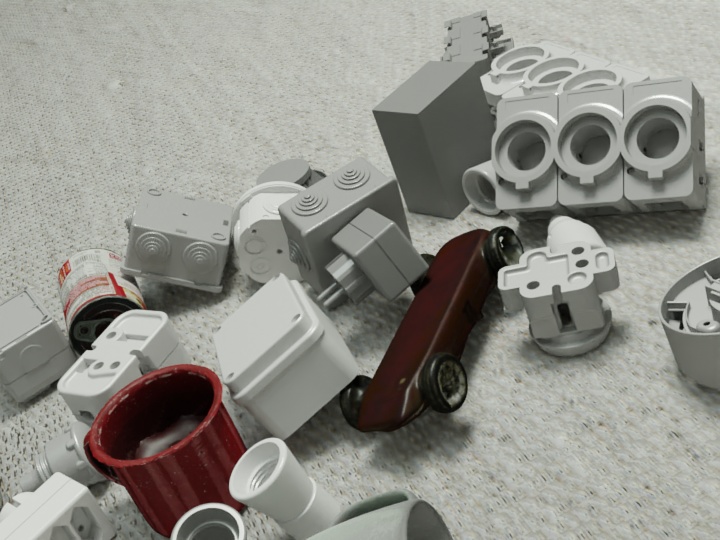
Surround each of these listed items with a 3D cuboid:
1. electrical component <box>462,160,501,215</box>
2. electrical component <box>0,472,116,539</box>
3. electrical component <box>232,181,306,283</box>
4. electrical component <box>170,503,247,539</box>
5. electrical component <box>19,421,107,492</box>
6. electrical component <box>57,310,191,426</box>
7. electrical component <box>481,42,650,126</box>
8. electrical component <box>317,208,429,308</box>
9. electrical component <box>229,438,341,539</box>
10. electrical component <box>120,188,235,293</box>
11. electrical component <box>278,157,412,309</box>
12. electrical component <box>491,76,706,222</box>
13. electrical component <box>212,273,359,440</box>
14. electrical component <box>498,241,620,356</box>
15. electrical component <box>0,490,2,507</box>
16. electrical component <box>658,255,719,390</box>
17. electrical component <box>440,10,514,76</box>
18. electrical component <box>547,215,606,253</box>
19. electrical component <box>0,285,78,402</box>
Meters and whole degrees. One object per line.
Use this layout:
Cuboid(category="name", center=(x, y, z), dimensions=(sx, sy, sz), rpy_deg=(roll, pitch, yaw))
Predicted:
Cuboid(category="electrical component", center=(0.124, -0.081, 0.908), dimensions=(0.065, 0.044, 0.044), rpy_deg=(-36, 34, -29))
Cuboid(category="electrical component", center=(-0.219, 0.174, 0.730), dimensions=(0.077, 0.047, 0.066), rpy_deg=(13, 46, 42))
Cuboid(category="electrical component", center=(-0.069, -0.031, 0.912), dimensions=(0.080, 0.080, 0.051), rpy_deg=(-17, 38, 8))
Cuboid(category="electrical component", center=(-0.083, 0.172, 0.633), dimensions=(0.044, 0.065, 0.044), rpy_deg=(-4, 48, 5))
Cuboid(category="electrical component", center=(-0.215, 0.142, 0.778), dimensions=(0.062, 0.048, 0.048), rpy_deg=(-30, 32, 0))
Cuboid(category="electrical component", center=(-0.177, 0.083, 0.826), dimensions=(0.054, 0.059, 0.095), rpy_deg=(2, 40, 33))
Cuboid(category="electrical component", center=(0.179, -0.150, 0.956), dimensions=(0.089, 0.061, 0.150), rpy_deg=(-31, 33, -14))
Cuboid(category="electrical component", center=(0.000, 0.000, 0.797), dimensions=(0.077, 0.047, 0.066), rpy_deg=(-41, 20, -4))
Cuboid(category="electrical component", center=(-0.043, 0.139, 0.658), dimensions=(0.044, 0.065, 0.044), rpy_deg=(-31, 31, 21))
Cuboid(category="electrical component", center=(-0.158, -0.029, 0.947), dimensions=(0.100, 0.048, 0.099), rpy_deg=(12, 26, -9))
Cuboid(category="electrical component", center=(-0.011, -0.031, 0.862), dimensions=(0.100, 0.099, 0.048), rpy_deg=(-33, 47, -16))
Cuboid(category="electrical component", center=(0.183, -0.090, 0.825), dimensions=(0.150, 0.062, 0.089), rpy_deg=(-3, 80, 28))
Cuboid(category="electrical component", center=(-0.056, 0.058, 0.758), dimensions=(0.078, 0.057, 0.113), rpy_deg=(-42, 20, 2))
Cuboid(category="electrical component", center=(0.139, 0.021, 0.732), dimensions=(0.078, 0.057, 0.058), rpy_deg=(-11, 35, 16))
Cuboid(category="electrical component", center=(-0.312, 0.163, 0.804), dimensions=(0.079, 0.043, 0.077), rpy_deg=(-30, 33, -12))
Cuboid(category="electrical component", center=(0.235, 0.026, 0.661), dimensions=(0.099, 0.064, 0.099), rpy_deg=(-16, 33, 10))
Cuboid(category="electrical component", center=(0.114, -0.208, 1.078), dimensions=(0.079, 0.063, 0.121), rpy_deg=(-13, 33, 14))
Cuboid(category="electrical component", center=(0.157, -0.017, 0.794), dimensions=(0.040, 0.040, 0.078), rpy_deg=(-20, 32, 3))
Cuboid(category="electrical component", center=(-0.289, 0.063, 0.922), dimensions=(0.062, 0.061, 0.096), rpy_deg=(-33, 34, -17))
